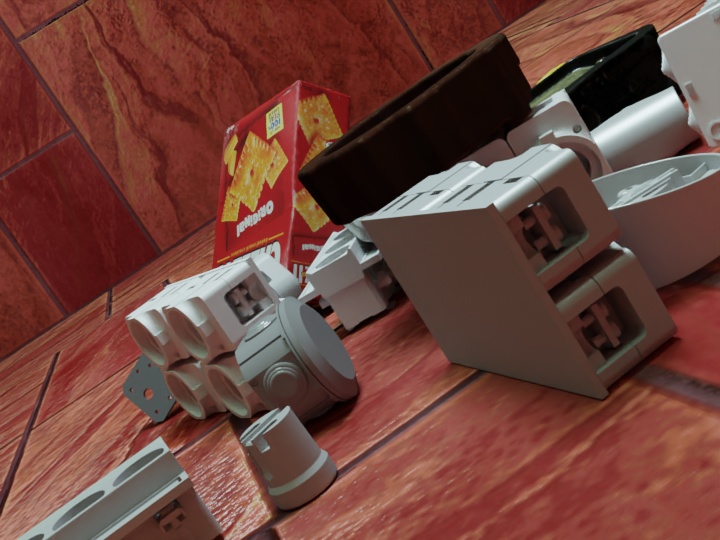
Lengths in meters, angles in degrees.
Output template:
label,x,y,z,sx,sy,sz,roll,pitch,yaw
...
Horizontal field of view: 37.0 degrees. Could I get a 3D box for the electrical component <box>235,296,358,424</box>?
label,x,y,z,sx,sy,sz,roll,pitch,yaw
electrical component,-0.042,0.062,0.723,0.051,0.080,0.080,-36,10,12

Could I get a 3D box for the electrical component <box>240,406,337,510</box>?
label,x,y,z,sx,sy,sz,roll,pitch,yaw
electrical component,-0.041,0.106,0.610,0.040,0.046,0.040,-32,10,6

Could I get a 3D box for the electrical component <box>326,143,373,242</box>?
label,x,y,z,sx,sy,sz,roll,pitch,yaw
electrical component,0.018,-0.067,0.919,0.078,0.057,0.113,-1,20,-22

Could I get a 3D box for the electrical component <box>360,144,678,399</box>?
label,x,y,z,sx,sy,sz,roll,pitch,yaw
electrical component,0.079,-0.002,0.580,0.060,0.105,0.186,-35,11,-14

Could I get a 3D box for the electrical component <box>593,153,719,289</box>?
label,x,y,z,sx,sy,sz,roll,pitch,yaw
electrical component,0.160,-0.031,0.589,0.099,0.064,0.099,-32,10,7

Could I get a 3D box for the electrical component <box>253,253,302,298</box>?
label,x,y,z,sx,sy,sz,roll,pitch,yaw
electrical component,-0.092,0.039,0.952,0.059,0.054,0.095,-38,-24,-29

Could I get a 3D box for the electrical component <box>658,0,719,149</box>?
label,x,y,z,sx,sy,sz,roll,pitch,yaw
electrical component,0.254,-0.135,0.702,0.100,0.099,0.048,-26,0,31

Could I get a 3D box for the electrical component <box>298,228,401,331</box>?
label,x,y,z,sx,sy,sz,roll,pitch,yaw
electrical component,0.000,0.000,0.926,0.079,0.063,0.121,-30,11,17

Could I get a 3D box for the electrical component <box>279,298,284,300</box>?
label,x,y,z,sx,sy,sz,roll,pitch,yaw
electrical component,-0.063,0.050,0.895,0.040,0.040,0.046,-37,-29,-20

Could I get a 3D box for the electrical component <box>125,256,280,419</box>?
label,x,y,z,sx,sy,sz,roll,pitch,yaw
electrical component,-0.120,0.062,0.883,0.060,0.105,0.186,-39,12,-28

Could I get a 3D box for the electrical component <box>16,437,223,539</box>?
label,x,y,z,sx,sy,sz,roll,pitch,yaw
electrical component,-0.146,0.161,0.620,0.121,0.063,0.079,-35,11,-13

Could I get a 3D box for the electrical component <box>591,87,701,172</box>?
label,x,y,z,sx,sy,sz,roll,pitch,yaw
electrical component,0.213,-0.104,0.822,0.077,0.044,0.079,-29,11,19

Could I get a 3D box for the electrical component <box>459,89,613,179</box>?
label,x,y,z,sx,sy,sz,roll,pitch,yaw
electrical component,0.104,-0.049,0.769,0.150,0.089,0.061,-30,11,15
